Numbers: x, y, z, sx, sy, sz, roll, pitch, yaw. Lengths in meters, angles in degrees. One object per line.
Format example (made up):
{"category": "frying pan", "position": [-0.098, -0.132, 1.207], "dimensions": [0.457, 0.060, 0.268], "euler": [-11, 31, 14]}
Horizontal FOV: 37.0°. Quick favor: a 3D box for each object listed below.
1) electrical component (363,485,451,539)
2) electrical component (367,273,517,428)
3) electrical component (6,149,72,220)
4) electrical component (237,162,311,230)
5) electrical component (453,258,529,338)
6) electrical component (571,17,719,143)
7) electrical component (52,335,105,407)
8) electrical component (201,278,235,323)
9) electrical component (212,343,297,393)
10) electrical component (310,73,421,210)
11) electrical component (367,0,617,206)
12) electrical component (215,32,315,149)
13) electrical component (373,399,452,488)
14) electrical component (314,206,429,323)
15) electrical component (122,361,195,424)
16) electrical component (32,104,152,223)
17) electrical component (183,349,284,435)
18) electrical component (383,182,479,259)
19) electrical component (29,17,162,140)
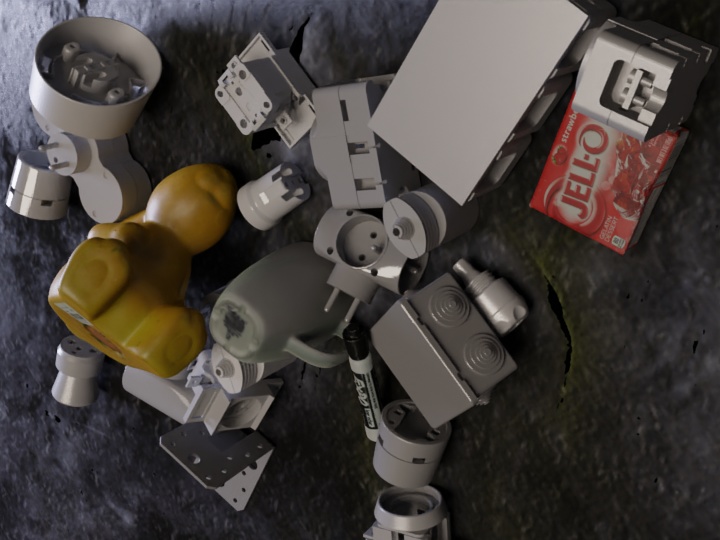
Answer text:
{"category": "electrical component", "position": [0.041, 0.206, 0.850], "dimensions": [0.078, 0.058, 0.057], "euler": [8, 112, 31]}
{"category": "electrical component", "position": [0.059, 0.058, 0.775], "dimensions": [0.099, 0.048, 0.099], "euler": [54, 157, 7]}
{"category": "electrical component", "position": [-0.290, -0.079, 0.980], "dimensions": [0.055, 0.055, 0.047], "euler": [30, 116, 23]}
{"category": "electrical component", "position": [-0.067, -0.059, 0.847], "dimensions": [0.046, 0.040, 0.040], "euler": [-31, 87, 30]}
{"category": "electrical component", "position": [0.091, 0.017, 0.769], "dimensions": [0.061, 0.035, 0.035], "euler": [49, 125, 14]}
{"category": "electrical component", "position": [0.167, -0.116, 0.641], "dimensions": [0.056, 0.089, 0.050], "euler": [30, 119, 23]}
{"category": "electrical component", "position": [-0.269, 0.096, 1.027], "dimensions": [0.045, 0.045, 0.055], "euler": [27, 118, 24]}
{"category": "electrical component", "position": [-0.105, 0.029, 0.895], "dimensions": [0.040, 0.046, 0.040], "euler": [10, 110, 29]}
{"category": "electrical component", "position": [-0.090, 0.070, 0.877], "dimensions": [0.043, 0.081, 0.043], "euler": [11, 111, 31]}
{"category": "electrical component", "position": [0.002, -0.092, 0.781], "dimensions": [0.056, 0.050, 0.089], "euler": [-1, 107, 35]}
{"category": "electrical component", "position": [0.086, -0.132, 0.707], "dimensions": [0.089, 0.062, 0.150], "euler": [42, 124, 15]}
{"category": "electrical component", "position": [-0.070, -0.133, 0.810], "dimensions": [0.081, 0.064, 0.042], "euler": [53, 128, 6]}
{"category": "electrical component", "position": [0.039, 0.135, 0.830], "dimensions": [0.055, 0.055, 0.047], "euler": [27, 122, 24]}
{"category": "electrical component", "position": [0.000, 0.000, 0.806], "dimensions": [0.077, 0.044, 0.079], "euler": [26, 87, 25]}
{"category": "electrical component", "position": [-0.167, 0.090, 0.958], "dimensions": [0.077, 0.043, 0.079], "euler": [25, 118, 25]}
{"category": "electrical component", "position": [-0.244, -0.103, 0.928], "dimensions": [0.052, 0.074, 0.138], "euler": [-31, 87, 36]}
{"category": "electrical component", "position": [-0.112, 0.100, 0.910], "dimensions": [0.063, 0.081, 0.042], "euler": [56, 129, 33]}
{"category": "electrical component", "position": [0.046, -0.036, 0.753], "dimensions": [0.043, 0.081, 0.043], "euler": [11, 111, 30]}
{"category": "electrical component", "position": [-0.219, -0.157, 0.883], "dimensions": [0.099, 0.099, 0.064], "euler": [45, 130, 14]}
